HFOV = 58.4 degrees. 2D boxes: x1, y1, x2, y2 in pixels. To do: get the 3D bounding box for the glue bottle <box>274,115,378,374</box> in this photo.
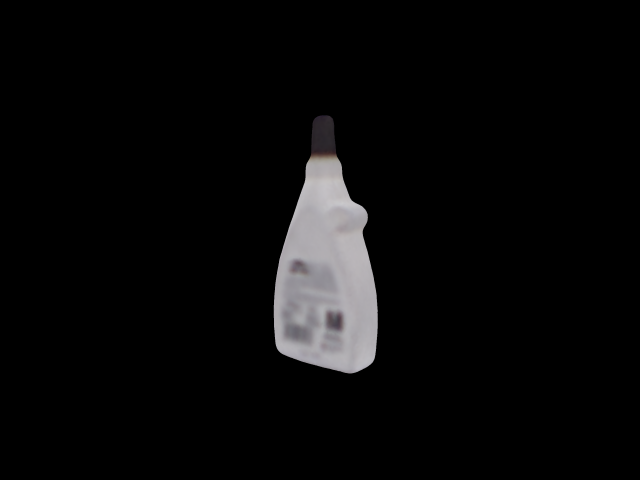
[{"bbox_3d":[0.004,0.001,0.400,0.077,0.173,0.037,8,14,35],"label":"glue bottle"}]
